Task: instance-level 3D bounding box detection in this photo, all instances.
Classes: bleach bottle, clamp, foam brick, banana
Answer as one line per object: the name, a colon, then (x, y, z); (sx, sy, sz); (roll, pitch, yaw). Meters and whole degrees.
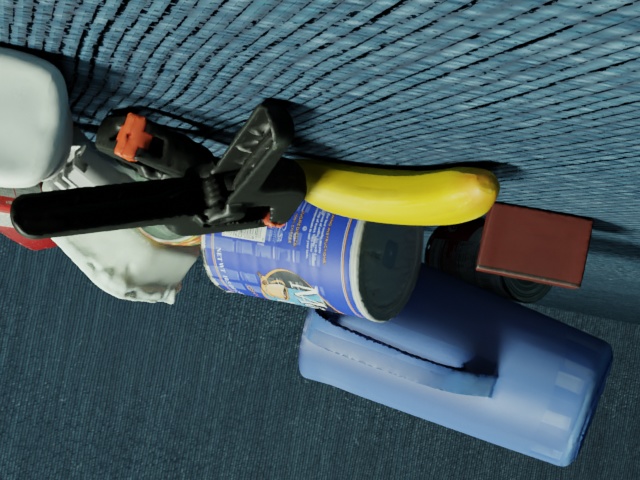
bleach bottle: (-0.186, -0.064, 0.634); (0.102, 0.068, 0.251); (12, 179, -5)
clamp: (-0.093, -0.052, 0.719); (0.120, 0.039, 0.171); (13, 180, -1)
clamp: (-0.056, -0.032, 0.632); (0.165, 0.036, 0.209); (-19, 170, 23)
foam brick: (0.159, 0.005, 0.802); (0.078, 0.051, 0.053); (11, 178, 6)
banana: (0.044, -0.030, 0.680); (0.198, 0.037, 0.069); (8, 176, 44)

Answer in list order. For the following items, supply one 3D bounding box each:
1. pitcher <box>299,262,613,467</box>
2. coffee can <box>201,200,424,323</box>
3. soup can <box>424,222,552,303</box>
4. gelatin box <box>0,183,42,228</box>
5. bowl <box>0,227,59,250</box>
pitcher: (0.109, 0.096, 0.885); (0.243, 0.149, 0.145); (20, 143, 19)
coffee can: (-0.005, 0.001, 0.818); (0.141, 0.103, 0.102); (9, 177, 31)
soup can: (0.150, 0.019, 0.944); (0.068, 0.068, 0.102); (12, 176, -34)
gelatin box: (-0.237, -0.055, 0.756); (0.030, 0.089, 0.073); (-28, 163, 20)
bowl: (-0.303, -0.037, 1.054); (0.162, 0.055, 0.162); (35, 177, 2)
